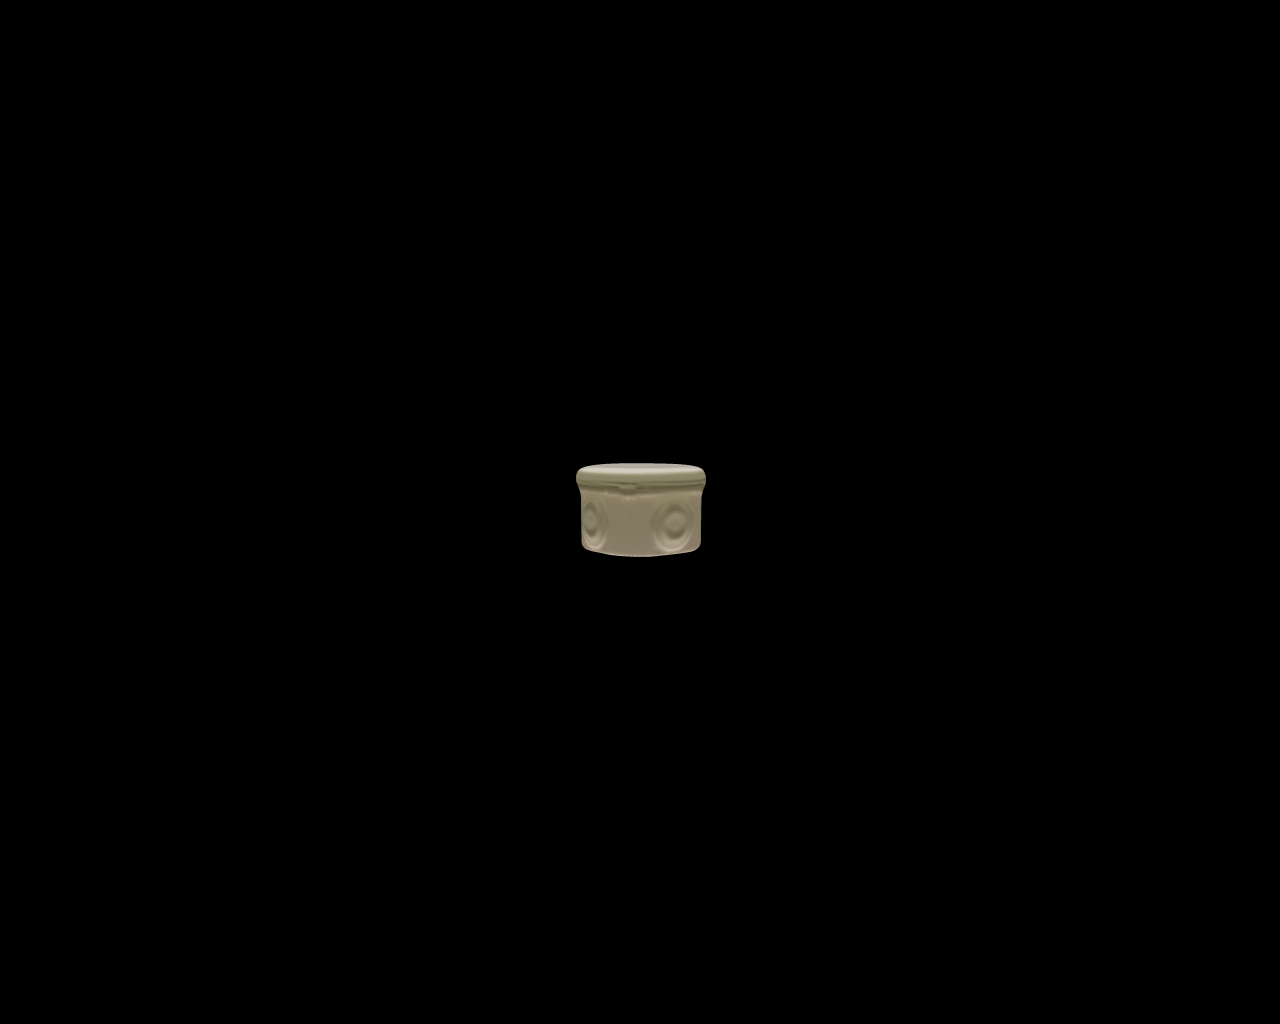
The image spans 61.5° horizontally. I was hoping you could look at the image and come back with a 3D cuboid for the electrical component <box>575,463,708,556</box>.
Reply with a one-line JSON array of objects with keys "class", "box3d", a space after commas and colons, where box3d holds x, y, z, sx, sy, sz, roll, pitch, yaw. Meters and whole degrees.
[{"class": "electrical component", "box3d": [0.001, -0.003, 0.650, 0.080, 0.051, 0.080, 0, 5, 0]}]
